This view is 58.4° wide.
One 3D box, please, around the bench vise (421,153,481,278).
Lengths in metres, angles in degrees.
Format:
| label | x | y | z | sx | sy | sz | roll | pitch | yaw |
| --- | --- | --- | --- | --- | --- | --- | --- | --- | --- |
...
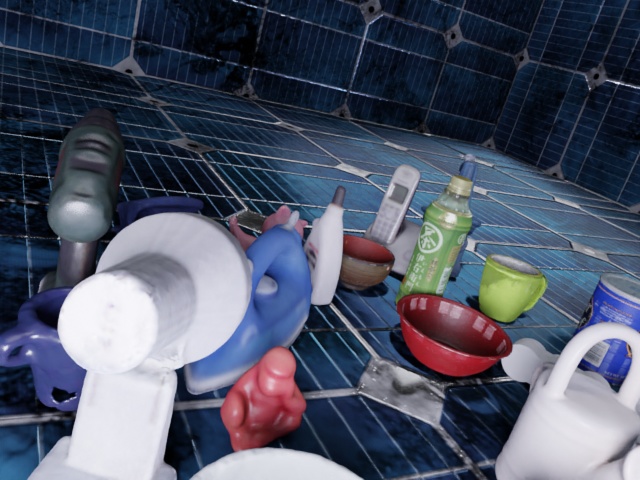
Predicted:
| label | x | y | z | sx | sy | sz | roll | pitch | yaw |
| --- | --- | --- | --- | --- | --- | --- | --- | --- | --- |
| bench vise | 0.272 | -0.048 | 1.102 | 0.122 | 0.220 | 0.207 | 10 | 20 | -15 |

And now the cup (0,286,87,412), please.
| label | x | y | z | sx | sy | sz | roll | pitch | yaw |
| --- | --- | --- | --- | --- | --- | --- | --- | --- | --- |
| cup | -0.223 | 0.103 | 0.491 | 0.091 | 0.095 | 0.118 | 26 | 22 | 24 |

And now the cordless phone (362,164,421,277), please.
| label | x | y | z | sx | sy | sz | roll | pitch | yaw |
| --- | --- | --- | --- | --- | --- | --- | --- | --- | --- |
| cordless phone | 0.162 | -0.031 | 1.020 | 0.147 | 0.185 | 0.094 | 26 | 22 | 25 |

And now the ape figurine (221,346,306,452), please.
| label | x | y | z | sx | sy | sz | roll | pitch | yaw |
| --- | --- | --- | --- | --- | --- | --- | --- | --- | --- |
| ape figurine | -0.048 | 0.141 | 0.531 | 0.078 | 0.092 | 0.076 | 14 | 20 | -7 |

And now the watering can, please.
| label | x | y | z | sx | sy | sz | roll | pitch | yaw |
| --- | --- | --- | --- | --- | --- | --- | --- | --- | --- |
| watering can | 0.253 | 0.169 | 0.541 | 0.101 | 0.194 | 0.172 | 4 | 23 | -31 |

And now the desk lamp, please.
| label | x | y | z | sx | sy | sz | roll | pitch | yaw |
| --- | --- | --- | --- | --- | --- | --- | --- | --- | --- |
| desk lamp | -0.131 | 0.097 | 0.405 | 0.118 | 0.213 | 0.203 | 16 | 20 | -1 |

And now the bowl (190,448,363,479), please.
| label | x | y | z | sx | sy | sz | roll | pitch | yaw |
| --- | --- | --- | --- | --- | --- | --- | --- | --- | --- |
| bowl | -0.022 | 0.219 | 0.368 | 0.167 | 0.075 | 0.167 | 15 | 20 | -5 |

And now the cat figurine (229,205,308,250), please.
| label | x | y | z | sx | sy | sz | roll | pitch | yaw |
| --- | --- | --- | --- | --- | --- | --- | --- | --- | --- |
| cat figurine | -0.080 | -0.003 | 0.856 | 0.128 | 0.118 | 0.067 | 9 | 21 | -19 |

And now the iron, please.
| label | x | y | z | sx | sy | sz | roll | pitch | yaw |
| --- | --- | --- | --- | --- | --- | --- | --- | --- | --- |
| iron | -0.076 | 0.056 | 0.664 | 0.118 | 0.141 | 0.259 | 19 | 20 | 8 |

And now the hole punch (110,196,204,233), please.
| label | x | y | z | sx | sy | sz | roll | pitch | yaw |
| --- | --- | --- | --- | --- | --- | --- | --- | --- | --- |
| hole punch | -0.244 | -0.038 | 0.859 | 0.109 | 0.091 | 0.100 | -3 | 27 | -42 |

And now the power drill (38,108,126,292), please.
| label | x | y | z | sx | sy | sz | roll | pitch | yaw |
| --- | --- | --- | --- | --- | --- | --- | --- | --- | --- |
| power drill | -0.263 | -0.026 | 0.637 | 0.076 | 0.208 | 0.229 | 8 | 21 | -22 |

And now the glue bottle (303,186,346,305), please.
| label | x | y | z | sx | sy | sz | roll | pitch | yaw |
| --- | --- | --- | --- | --- | --- | --- | --- | --- | --- |
| glue bottle | 0.008 | 0.003 | 0.826 | 0.037 | 0.173 | 0.078 | 2 | 24 | -34 |
